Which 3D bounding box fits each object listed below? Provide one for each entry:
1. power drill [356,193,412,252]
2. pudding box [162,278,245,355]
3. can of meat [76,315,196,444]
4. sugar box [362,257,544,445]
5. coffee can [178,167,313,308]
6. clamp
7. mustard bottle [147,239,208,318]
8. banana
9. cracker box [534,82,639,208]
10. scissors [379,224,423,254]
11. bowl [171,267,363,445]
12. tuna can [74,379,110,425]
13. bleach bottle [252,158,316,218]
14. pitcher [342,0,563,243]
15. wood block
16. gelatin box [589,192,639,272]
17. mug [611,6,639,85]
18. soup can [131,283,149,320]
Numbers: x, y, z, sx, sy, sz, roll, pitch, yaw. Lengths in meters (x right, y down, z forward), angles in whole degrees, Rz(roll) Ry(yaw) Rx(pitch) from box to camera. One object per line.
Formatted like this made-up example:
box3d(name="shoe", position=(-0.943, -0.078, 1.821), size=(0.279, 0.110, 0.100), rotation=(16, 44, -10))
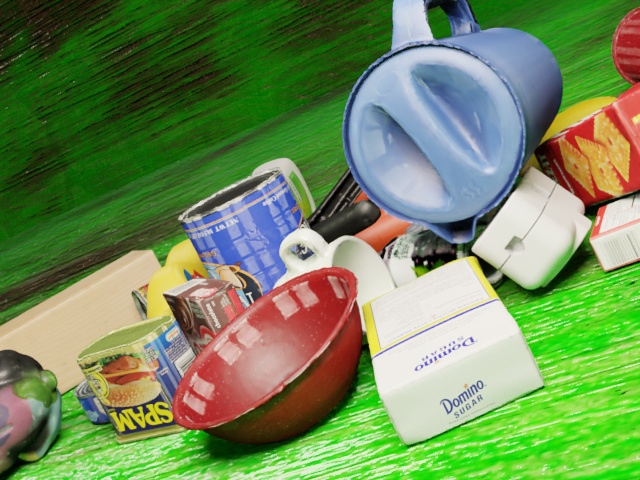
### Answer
box3d(name="power drill", position=(0.106, -0.047, 1.113), size=(0.184, 0.057, 0.187), rotation=(-26, 12, 3))
box3d(name="pudding box", position=(-0.086, 0.079, 0.903), size=(0.039, 0.090, 0.114), rotation=(-29, 11, -18))
box3d(name="can of meat", position=(-0.144, 0.115, 0.887), size=(0.102, 0.084, 0.057), rotation=(-17, 15, 36))
box3d(name="sugar box", position=(0.081, 0.067, 0.702), size=(0.093, 0.048, 0.176), rotation=(-26, 15, 6))
box3d(name="coffee can", position=(-0.050, 0.020, 0.955), size=(0.103, 0.140, 0.103), rotation=(-25, 11, 5))
box3d(name="clamp", position=(-0.007, 0.001, 1.046), size=(0.210, 0.036, 0.164), rotation=(-46, 13, 16))
box3d(name="mustard bottle", position=(-0.126, 0.064, 1.037), size=(0.058, 0.096, 0.191), rotation=(-23, 12, 11))
box3d(name="banana", position=(0.256, -0.109, 1.108), size=(0.197, 0.037, 0.070), rotation=(-33, 13, -28))
box3d(name="cracker box", position=(0.273, -0.094, 0.821), size=(0.164, 0.072, 0.214), rotation=(-27, -1, -5))
box3d(name="scissors", position=(0.108, -0.008, 1.013), size=(0.096, 0.016, 0.202), rotation=(15, -51, -48))
box3d(name="bowl", position=(-0.026, 0.092, 0.754), size=(0.162, 0.055, 0.162), rotation=(-33, 20, 13))
box3d(name="tuna can", position=(-0.185, 0.137, 1.004), size=(0.086, 0.034, 0.086), rotation=(-25, 12, 5))
box3d(name="bleach bottle", position=(-0.055, -0.015, 1.273), size=(0.068, 0.102, 0.250), rotation=(-20, 19, 11))
box3d(name="pitcher", position=(0.118, -0.113, 0.844), size=(0.149, 0.145, 0.242), rotation=(-61, -11, 26))
box3d(name="wood block", position=(-0.268, 0.100, 1.208), size=(0.205, 0.091, 0.090), rotation=(-32, 12, -22))
box3d(name="gelatin box", position=(0.239, -0.015, 0.752), size=(0.089, 0.030, 0.073), rotation=(-23, 11, 26))
box3d(name="mug", position=(0.387, -0.206, 1.156), size=(0.117, 0.093, 0.081), rotation=(8, 11, -13))
box3d(name="soup can", position=(-0.146, 0.061, 1.169), size=(0.102, 0.068, 0.069), rotation=(-30, 12, -18))
